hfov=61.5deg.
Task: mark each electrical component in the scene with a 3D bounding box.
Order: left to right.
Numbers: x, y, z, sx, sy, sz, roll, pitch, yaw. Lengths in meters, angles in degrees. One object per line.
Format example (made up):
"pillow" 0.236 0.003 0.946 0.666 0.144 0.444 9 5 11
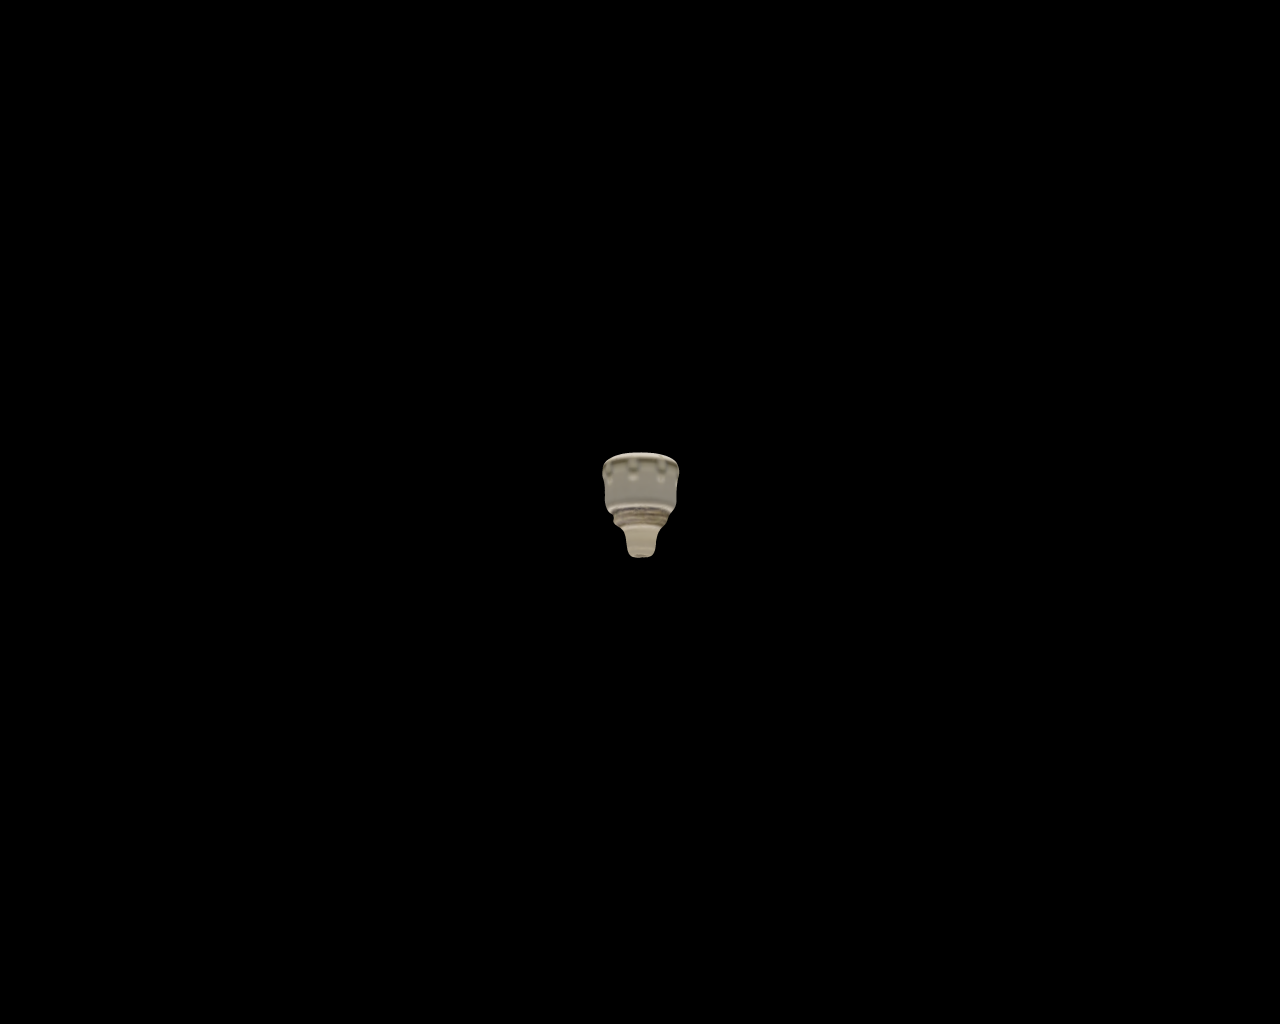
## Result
"electrical component" 0.001 -0.003 0.650 0.048 0.062 0.048 0 -11 0
